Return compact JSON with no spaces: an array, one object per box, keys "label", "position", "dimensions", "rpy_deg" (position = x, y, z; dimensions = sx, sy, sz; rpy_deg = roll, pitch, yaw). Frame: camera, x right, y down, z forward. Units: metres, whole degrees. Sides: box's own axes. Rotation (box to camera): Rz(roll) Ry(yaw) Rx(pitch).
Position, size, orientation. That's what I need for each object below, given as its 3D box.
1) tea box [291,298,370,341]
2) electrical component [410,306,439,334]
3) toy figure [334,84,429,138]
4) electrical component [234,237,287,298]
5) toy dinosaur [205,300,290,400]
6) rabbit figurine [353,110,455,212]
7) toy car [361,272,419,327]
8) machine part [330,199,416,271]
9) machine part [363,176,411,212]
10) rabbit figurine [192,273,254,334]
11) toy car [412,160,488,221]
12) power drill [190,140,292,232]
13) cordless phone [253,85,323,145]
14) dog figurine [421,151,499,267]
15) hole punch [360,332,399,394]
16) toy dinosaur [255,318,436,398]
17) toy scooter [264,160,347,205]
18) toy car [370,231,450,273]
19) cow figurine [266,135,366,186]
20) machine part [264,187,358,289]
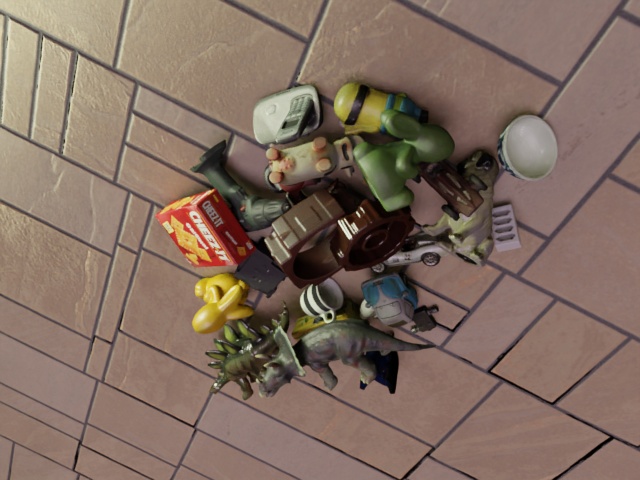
[{"label":"tea box","position":[0.026,0.224,1.346],"dimensions":[0.170,0.068,0.098],"rpy_deg":[-28,111,27]},{"label":"electrical component","position":[0.250,0.192,1.291],"dimensions":[0.094,0.021,0.063],"rpy_deg":[-28,110,28]},{"label":"toy figure","position":[0.117,-0.245,1.024],"dimensions":[0.180,0.082,0.089],"rpy_deg":[13,126,9]},{"label":"electrical component","position":[-0.143,0.062,1.300],"dimensions":[0.134,0.058,0.115],"rpy_deg":[34,122,-7]},{"label":"toy dinosaur","position":[-0.181,0.299,1.409],"dimensions":[0.198,0.105,0.471],"rpy_deg":[36,126,-17]},{"label":"rabbit figurine","position":[0.154,-0.161,0.975],"dimensions":[0.170,0.121,0.159],"rpy_deg":[-29,109,4]},{"label":"toy car","position":[0.164,0.145,1.215],"dimensions":[0.109,0.103,0.161],"rpy_deg":[-18,143,23]},{"label":"machine part","position":[0.104,-0.010,1.078],"dimensions":[0.179,0.179,0.056],"rpy_deg":[-55,52,34]},{"label":"machine part","position":[0.137,-0.093,1.115],"dimensions":[0.084,0.039,0.138],"rpy_deg":[-7,147,30]},{"label":"rabbit figurine","position":[-0.241,0.168,1.325],"dimensions":[0.162,0.173,0.121],"rpy_deg":[-11,114,26]},{"label":"toy car","position":[0.232,-0.116,1.011],"dimensions":[0.089,0.202,0.053],"rpy_deg":[-46,131,14]},{"label":"power drill","position":[-0.174,-0.110,1.159],"dimensions":[0.207,0.086,0.232],"rpy_deg":[48,147,-13]},{"label":"cordless phone","position":[-0.073,-0.216,1.033],"dimensions":[0.147,0.184,0.088],"rpy_deg":[-11,122,21]},{"label":"dog figurine","position":[0.314,-0.058,1.060],"dimensions":[0.121,0.190,0.172],"rpy_deg":[27,170,41]},{"label":"hole punch","position":[0.144,0.306,1.332],"dimensions":[0.092,0.142,0.115],"rpy_deg":[4,133,18]},{"label":"toy dinosaur","position":[0.041,0.242,1.230],"dimensions":[0.405,0.131,0.192],"rpy_deg":[-23,132,15]},{"label":"toy scooter","position":[-0.024,-0.116,1.147],"dimensions":[0.135,0.075,0.183],"rpy_deg":[-29,111,25]},{"label":"toy car","position":[0.185,0.023,1.175],"dimensions":[0.202,0.073,0.056],"rpy_deg":[-9,122,20]},{"label":"cow figurine","position":[0.002,-0.156,1.060],"dimensions":[0.195,0.127,0.085],"rpy_deg":[-14,88,8]},{"label":"machine part","position":[-0.002,-0.003,1.127],"dimensions":[0.201,0.087,0.201],"rpy_deg":[-35,147,-3]}]
